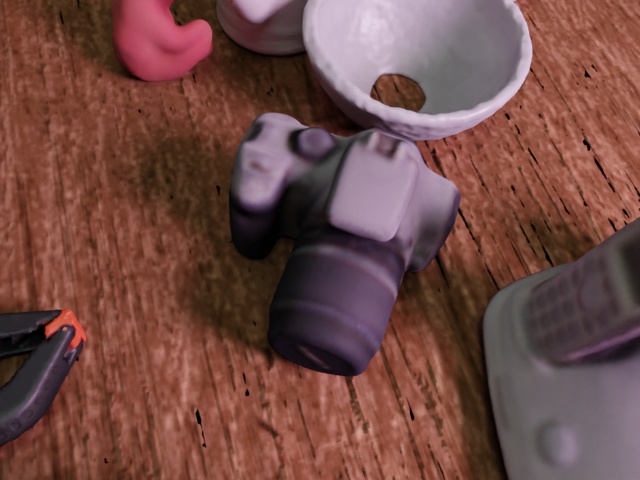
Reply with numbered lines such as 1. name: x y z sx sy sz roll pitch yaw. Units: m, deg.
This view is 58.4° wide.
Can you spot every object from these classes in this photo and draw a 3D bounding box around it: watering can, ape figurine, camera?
1. watering can: -0.032 -0.233 0.411 0.101 0.194 0.173 2 63 -4
2. ape figurine: -0.124 -0.171 0.428 0.076 0.092 0.077 -35 71 -20
3. camera: 0.003 0.001 0.348 0.143 0.101 0.137 19 63 4

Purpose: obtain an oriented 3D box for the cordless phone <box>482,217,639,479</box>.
1. cordless phone: 0.156 0.063 0.283 0.094 0.185 0.147 -2 63 -6

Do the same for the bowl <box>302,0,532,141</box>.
1. bowl: 0.068 -0.135 0.438 0.167 0.075 0.167 2 63 -4
